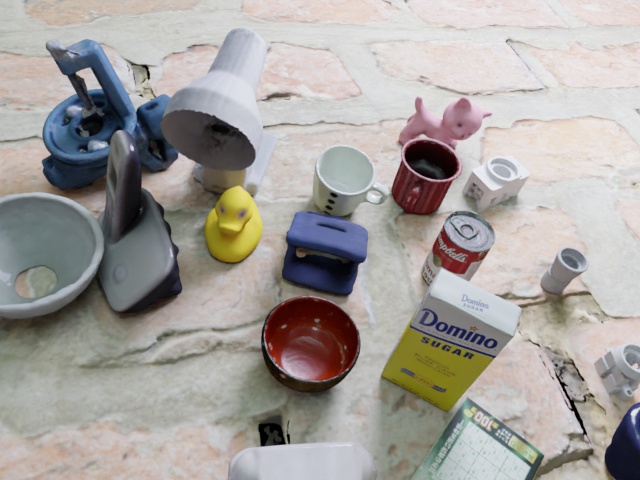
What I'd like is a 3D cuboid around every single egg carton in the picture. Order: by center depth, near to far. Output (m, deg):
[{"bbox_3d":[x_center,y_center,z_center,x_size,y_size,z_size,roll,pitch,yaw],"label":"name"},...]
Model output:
[{"bbox_3d":[-0.014,0.253,0.554,0.150,0.069,0.107,0,52,-13],"label":"egg carton"}]

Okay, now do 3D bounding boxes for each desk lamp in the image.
[{"bbox_3d":[-0.122,-0.156,0.764,0.118,0.213,0.203,15,50,0],"label":"desk lamp"}]

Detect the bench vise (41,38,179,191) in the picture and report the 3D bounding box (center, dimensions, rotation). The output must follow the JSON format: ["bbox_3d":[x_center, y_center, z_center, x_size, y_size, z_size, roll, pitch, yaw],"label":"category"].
[{"bbox_3d":[-0.271,-0.179,0.745,0.121,0.220,0.208,35,53,16],"label":"bench vise"}]

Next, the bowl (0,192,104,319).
[{"bbox_3d":[-0.333,0.029,0.659,0.167,0.075,0.167,6,51,-8],"label":"bowl"}]

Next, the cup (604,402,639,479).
[{"bbox_3d":[0.370,0.229,0.643,0.091,0.095,0.118,37,53,17],"label":"cup"}]

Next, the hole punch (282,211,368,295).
[{"bbox_3d":[0.007,0.003,0.745,0.108,0.091,0.101,14,50,-1],"label":"hole punch"}]

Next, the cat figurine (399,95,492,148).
[{"bbox_3d":[0.207,-0.196,0.932,0.127,0.118,0.067,22,50,5],"label":"cat figurine"}]

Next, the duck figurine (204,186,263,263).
[{"bbox_3d":[-0.112,-0.034,0.752,0.077,0.086,0.104,13,50,-2],"label":"duck figurine"}]

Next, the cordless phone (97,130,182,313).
[{"bbox_3d":[-0.215,-0.019,0.652,0.094,0.185,0.147,-18,58,-24],"label":"cordless phone"}]
